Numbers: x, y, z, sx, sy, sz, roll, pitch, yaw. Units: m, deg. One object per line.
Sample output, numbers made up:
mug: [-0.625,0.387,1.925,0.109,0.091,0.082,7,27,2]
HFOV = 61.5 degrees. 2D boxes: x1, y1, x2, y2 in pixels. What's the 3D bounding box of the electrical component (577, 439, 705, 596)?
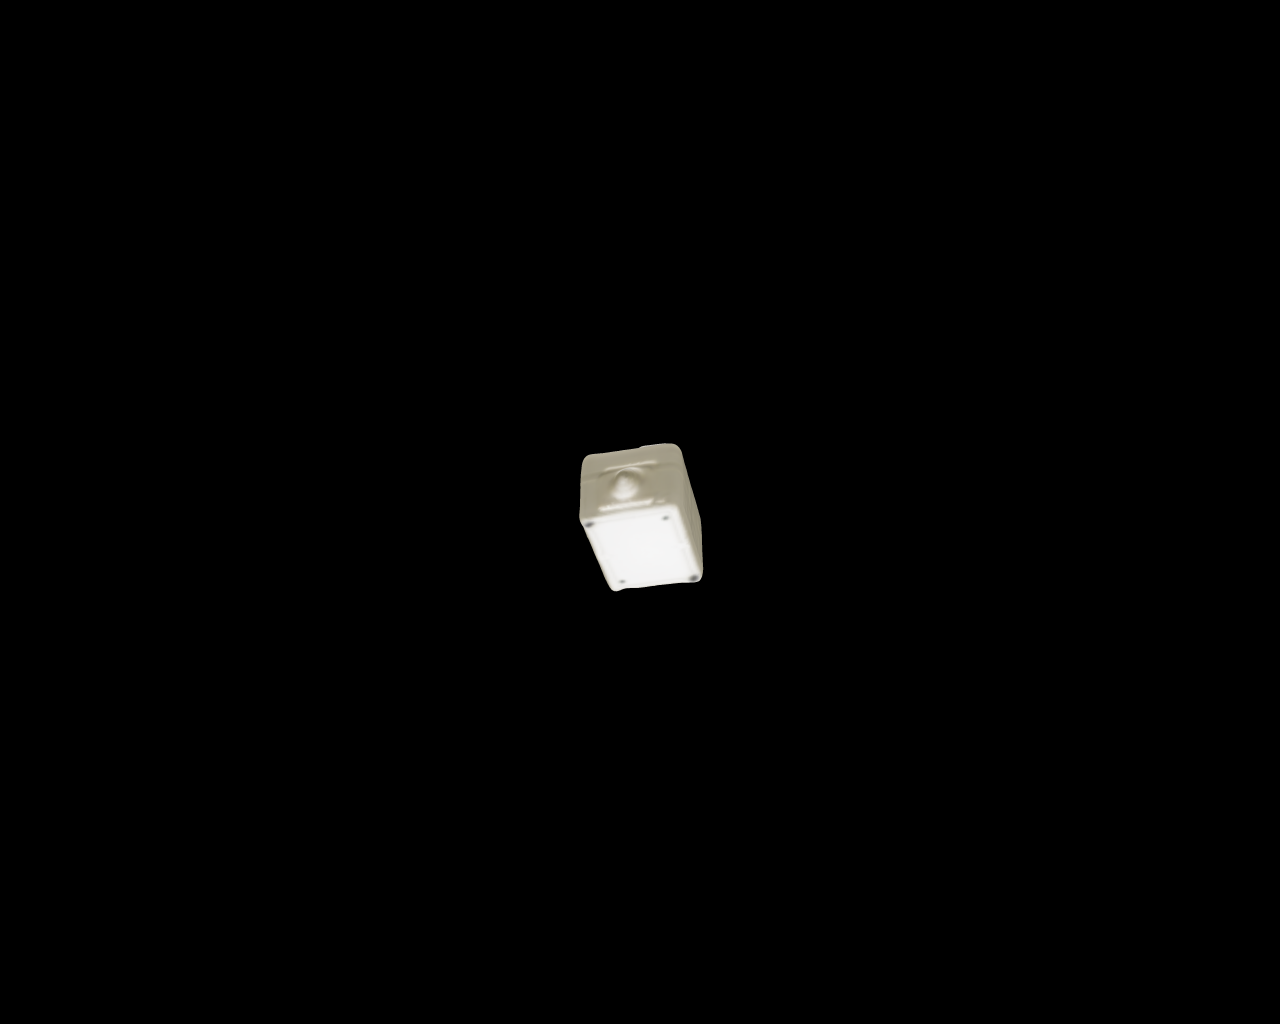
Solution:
electrical component: [0.001,-0.003,0.650,0.062,0.061,0.096,-8,-39,10]
